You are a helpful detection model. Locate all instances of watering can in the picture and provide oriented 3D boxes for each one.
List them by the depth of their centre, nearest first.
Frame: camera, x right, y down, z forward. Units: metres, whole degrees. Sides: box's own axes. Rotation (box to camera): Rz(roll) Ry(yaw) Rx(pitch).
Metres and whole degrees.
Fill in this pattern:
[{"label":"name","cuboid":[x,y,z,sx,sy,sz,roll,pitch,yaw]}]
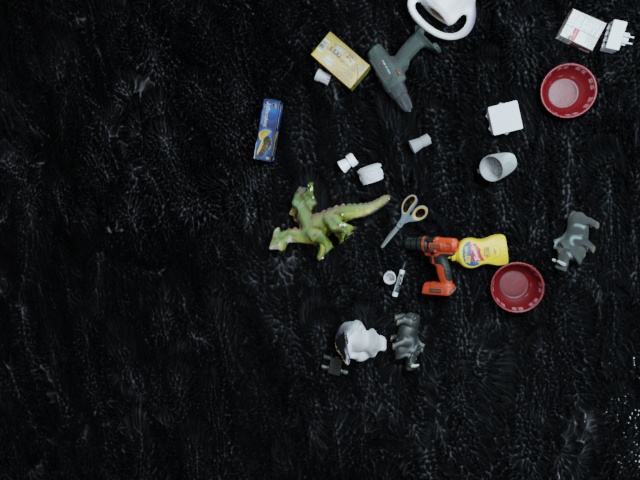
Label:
[{"label":"watering can","cuboid":[0.346,-0.768,1.557,0.348,0.104,0.223,44,99,2]}]

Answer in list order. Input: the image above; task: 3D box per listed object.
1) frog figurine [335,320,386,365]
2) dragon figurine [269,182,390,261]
[{"label":"frog figurine","cuboid":[0.135,0.331,1.704,0.160,0.122,0.138,-10,86,-26]},{"label":"dragon figurine","cuboid":[0.005,-0.084,1.676,0.408,0.122,0.244,-41,81,8]}]
